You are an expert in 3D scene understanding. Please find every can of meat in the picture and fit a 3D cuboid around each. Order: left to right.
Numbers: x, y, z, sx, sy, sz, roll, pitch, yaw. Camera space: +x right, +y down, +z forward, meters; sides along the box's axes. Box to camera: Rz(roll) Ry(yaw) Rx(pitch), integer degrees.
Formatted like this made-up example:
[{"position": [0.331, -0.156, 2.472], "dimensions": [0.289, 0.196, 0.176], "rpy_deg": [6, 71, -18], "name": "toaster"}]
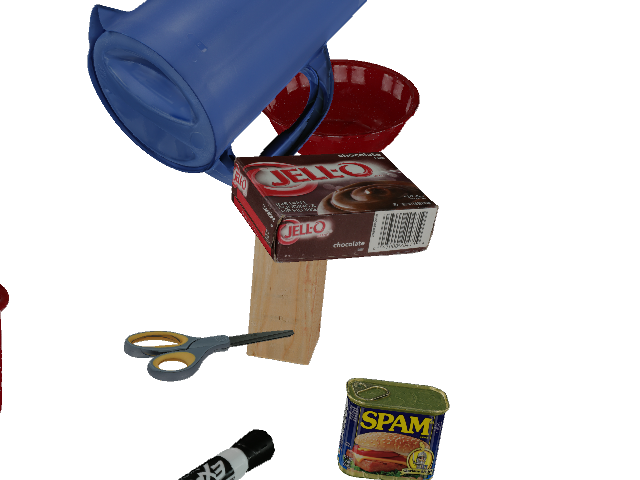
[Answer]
[{"position": [0.070, 0.190, 1.062], "dimensions": [0.102, 0.084, 0.057], "rpy_deg": [7, 17, -4], "name": "can of meat"}]

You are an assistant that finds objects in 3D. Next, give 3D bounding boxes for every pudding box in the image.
[{"position": [0.007, -0.025, 0.705], "dimensions": [0.113, 0.039, 0.090], "rpy_deg": [-2, 30, -24], "name": "pudding box"}]

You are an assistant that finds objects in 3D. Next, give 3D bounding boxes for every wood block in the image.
[{"position": [-0.042, 0.051, 1.447], "dimensions": [0.090, 0.206, 0.090], "rpy_deg": [9, 22, 6], "name": "wood block"}]

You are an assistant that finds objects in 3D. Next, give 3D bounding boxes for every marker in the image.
[{"position": [-0.061, 0.125, 0.541], "dimensions": [0.020, 0.020, 0.120], "rpy_deg": [0, 14, 33], "name": "marker"}]

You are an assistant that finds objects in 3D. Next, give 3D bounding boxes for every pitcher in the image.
[{"position": [-0.056, -0.168, 0.877], "dimensions": [0.145, 0.149, 0.242], "rpy_deg": [25, 56, 30], "name": "pitcher"}]

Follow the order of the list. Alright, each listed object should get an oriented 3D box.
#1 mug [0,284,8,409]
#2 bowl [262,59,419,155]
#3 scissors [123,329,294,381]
[{"position": [-0.243, 0.075, 0.635], "dimensions": [0.093, 0.081, 0.117], "rpy_deg": [19, 24, 36], "name": "mug"}, {"position": [0.017, -0.123, 1.073], "dimensions": [0.162, 0.055, 0.162], "rpy_deg": [0, 36, 0], "name": "bowl"}, {"position": [-0.114, 0.124, 1.178], "dimensions": [0.201, 0.016, 0.096], "rpy_deg": [2, 26, -18], "name": "scissors"}]
